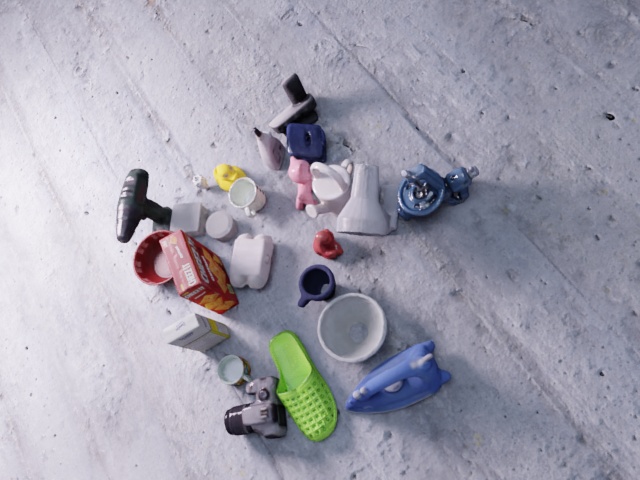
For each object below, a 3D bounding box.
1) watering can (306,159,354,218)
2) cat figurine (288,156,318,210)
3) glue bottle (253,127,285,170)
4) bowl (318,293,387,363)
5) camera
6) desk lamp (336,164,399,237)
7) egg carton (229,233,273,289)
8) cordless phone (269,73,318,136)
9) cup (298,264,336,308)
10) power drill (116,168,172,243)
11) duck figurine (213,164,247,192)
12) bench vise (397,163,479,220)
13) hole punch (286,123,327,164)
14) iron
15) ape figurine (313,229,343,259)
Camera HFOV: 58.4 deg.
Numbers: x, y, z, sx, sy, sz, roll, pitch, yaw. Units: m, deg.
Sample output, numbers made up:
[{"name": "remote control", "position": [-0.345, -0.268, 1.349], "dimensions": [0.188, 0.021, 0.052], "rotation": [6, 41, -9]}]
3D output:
[{"name": "watering can", "position": [0.030, -0.132, 1.447], "dimensions": [0.100, 0.194, 0.173], "rotation": [6, 72, 19]}, {"name": "cat figurine", "position": [-0.048, -0.156, 1.521], "dimensions": [0.067, 0.118, 0.128], "rotation": [-5, 69, 15]}, {"name": "glue bottle", "position": [-0.144, -0.260, 1.557], "dimensions": [0.037, 0.173, 0.078], "rotation": [8, 73, 20]}, {"name": "bowl", "position": [0.083, 0.215, 1.370], "dimensions": [0.167, 0.075, 0.167], "rotation": [-5, 69, 15]}, {"name": "camera", "position": [-0.159, 0.404, 1.358], "dimensions": [0.136, 0.101, 0.143], "rotation": [-14, 67, 11]}, {"name": "desk lamp", "position": [0.120, -0.081, 1.391], "dimensions": [0.117, 0.214, 0.203], "rotation": [4, 72, 18]}, {"name": "egg carton", "position": [-0.179, 0.055, 1.509], "dimensions": [0.107, 0.069, 0.150], "rotation": [0, 71, 17]}, {"name": "cordless phone", "position": [-0.091, -0.376, 1.577], "dimensions": [0.147, 0.185, 0.094], "rotation": [-42, 64, -1]}, {"name": "cup", "position": [-0.005, 0.127, 1.417], "dimensions": [0.091, 0.095, 0.118], "rotation": [34, 83, 24]}, {"name": "power drill", "position": [-0.478, -0.070, 1.567], "dimensions": [0.075, 0.209, 0.229], "rotation": [-10, 68, 13]}, {"name": "duck figurine", "position": [-0.262, -0.186, 1.613], "dimensions": [0.104, 0.086, 0.077], "rotation": [23, 79, 23]}, {"name": "bench vise", "position": [0.267, -0.145, 1.367], "dimensions": [0.207, 0.220, 0.121], "rotation": [-39, 64, 0]}, {"name": "hole punch", "position": [-0.036, -0.269, 1.574], "dimensions": [0.101, 0.091, 0.108], "rotation": [-9, 68, 14]}, {"name": "iron", "position": [0.154, 0.317, 1.274], "dimensions": [0.258, 0.142, 0.118], "rotation": [-29, 65, 5]}, {"name": "ape figurine", "position": [0.013, 0.005, 1.458], "dimensions": [0.076, 0.092, 0.078], "rotation": [-1, 70, 16]}]
